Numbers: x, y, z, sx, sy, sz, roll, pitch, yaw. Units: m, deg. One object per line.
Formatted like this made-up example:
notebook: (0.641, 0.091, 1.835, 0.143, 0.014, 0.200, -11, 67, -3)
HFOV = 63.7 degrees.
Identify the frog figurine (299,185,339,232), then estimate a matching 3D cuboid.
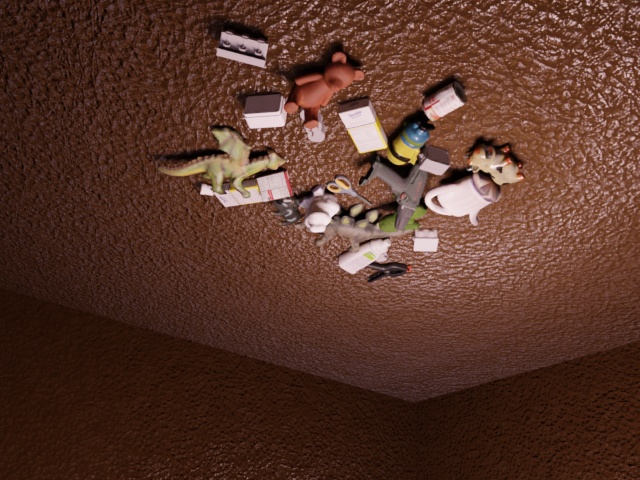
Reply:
frog figurine: (0.005, -0.091, 1.801, 0.137, 0.163, 0.120, -26, 144, 8)

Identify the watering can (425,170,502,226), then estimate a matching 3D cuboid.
watering can: (0.508, -0.134, 1.736, 0.345, 0.106, 0.221, 16, 149, -40)

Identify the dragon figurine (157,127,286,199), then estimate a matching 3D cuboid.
dragon figurine: (-0.319, -0.270, 1.681, 0.410, 0.125, 0.237, 10, 130, -10)
